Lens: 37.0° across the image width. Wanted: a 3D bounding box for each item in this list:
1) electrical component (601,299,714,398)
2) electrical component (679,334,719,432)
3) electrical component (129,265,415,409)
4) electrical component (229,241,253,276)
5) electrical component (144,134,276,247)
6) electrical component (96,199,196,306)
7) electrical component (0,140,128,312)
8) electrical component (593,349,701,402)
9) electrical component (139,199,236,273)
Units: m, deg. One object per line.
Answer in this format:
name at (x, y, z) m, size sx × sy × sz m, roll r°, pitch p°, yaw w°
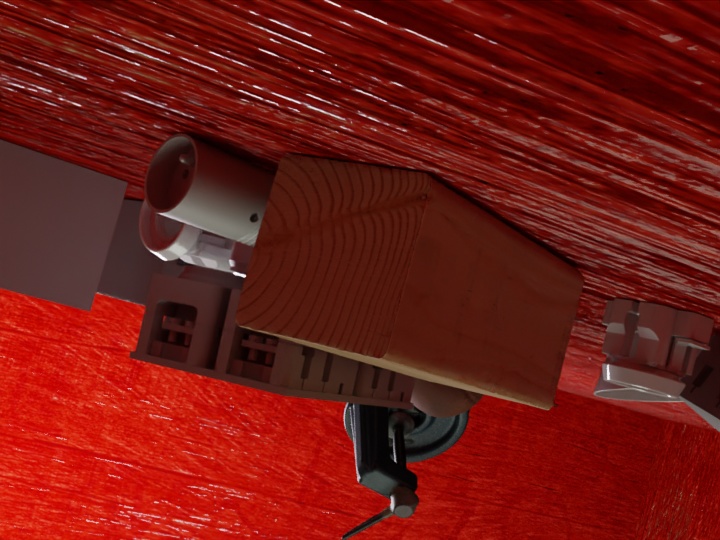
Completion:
electrical component at (0.202, 0.055, 0.748) m, size 0.058 × 0.057 × 0.078 m, roll 19°, pitch 174°, yaw -37°
electrical component at (0.315, 0.115, 0.789) m, size 0.150 × 0.061 × 0.089 m, roll 37°, pitch 180°, yaw -30°
electrical component at (-0.042, 0.044, 0.683) m, size 0.105 × 0.060 × 0.186 m, roll 10°, pitch 175°, yaw 25°
electrical component at (-0.055, -0.021, 0.674) m, size 0.045 × 0.055 × 0.045 m, roll 15°, pitch 176°, yaw 1°
electrical component at (-0.071, -0.040, 0.581) m, size 0.043 × 0.043 × 0.081 m, roll 10°, pitch 173°, yaw 45°
electrical component at (-0.191, -0.012, 0.977) m, size 0.062 × 0.089 × 0.150 m, roll 20°, pitch 173°, yaw -42°
electrical component at (-0.286, -0.045, 0.813) m, size 0.186 × 0.105 × 0.060 m, roll 18°, pitch 174°, yaw -33°
electrical component at (0.249, 0.085, 0.887) m, size 0.099 × 0.064 × 0.099 m, roll 15°, pitch 175°, yaw 1°
electrical component at (-0.109, -0.031, 0.718) m, size 0.078 × 0.058 × 0.057 m, roll 10°, pitch 176°, yaw 43°
